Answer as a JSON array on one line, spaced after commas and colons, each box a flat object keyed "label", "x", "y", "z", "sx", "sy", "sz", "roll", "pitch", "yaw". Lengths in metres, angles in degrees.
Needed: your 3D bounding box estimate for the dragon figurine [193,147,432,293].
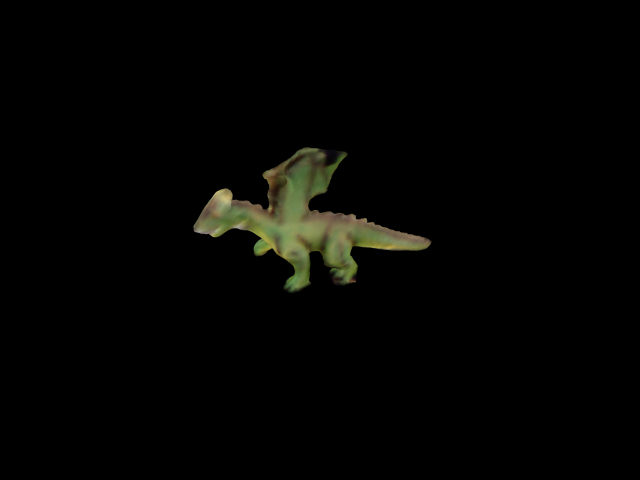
[{"label": "dragon figurine", "x": 0.003, "y": -0.043, "z": 0.850, "sx": 0.411, "sy": 0.237, "sz": 0.125, "roll": -10, "pitch": 44, "yaw": -11}]
